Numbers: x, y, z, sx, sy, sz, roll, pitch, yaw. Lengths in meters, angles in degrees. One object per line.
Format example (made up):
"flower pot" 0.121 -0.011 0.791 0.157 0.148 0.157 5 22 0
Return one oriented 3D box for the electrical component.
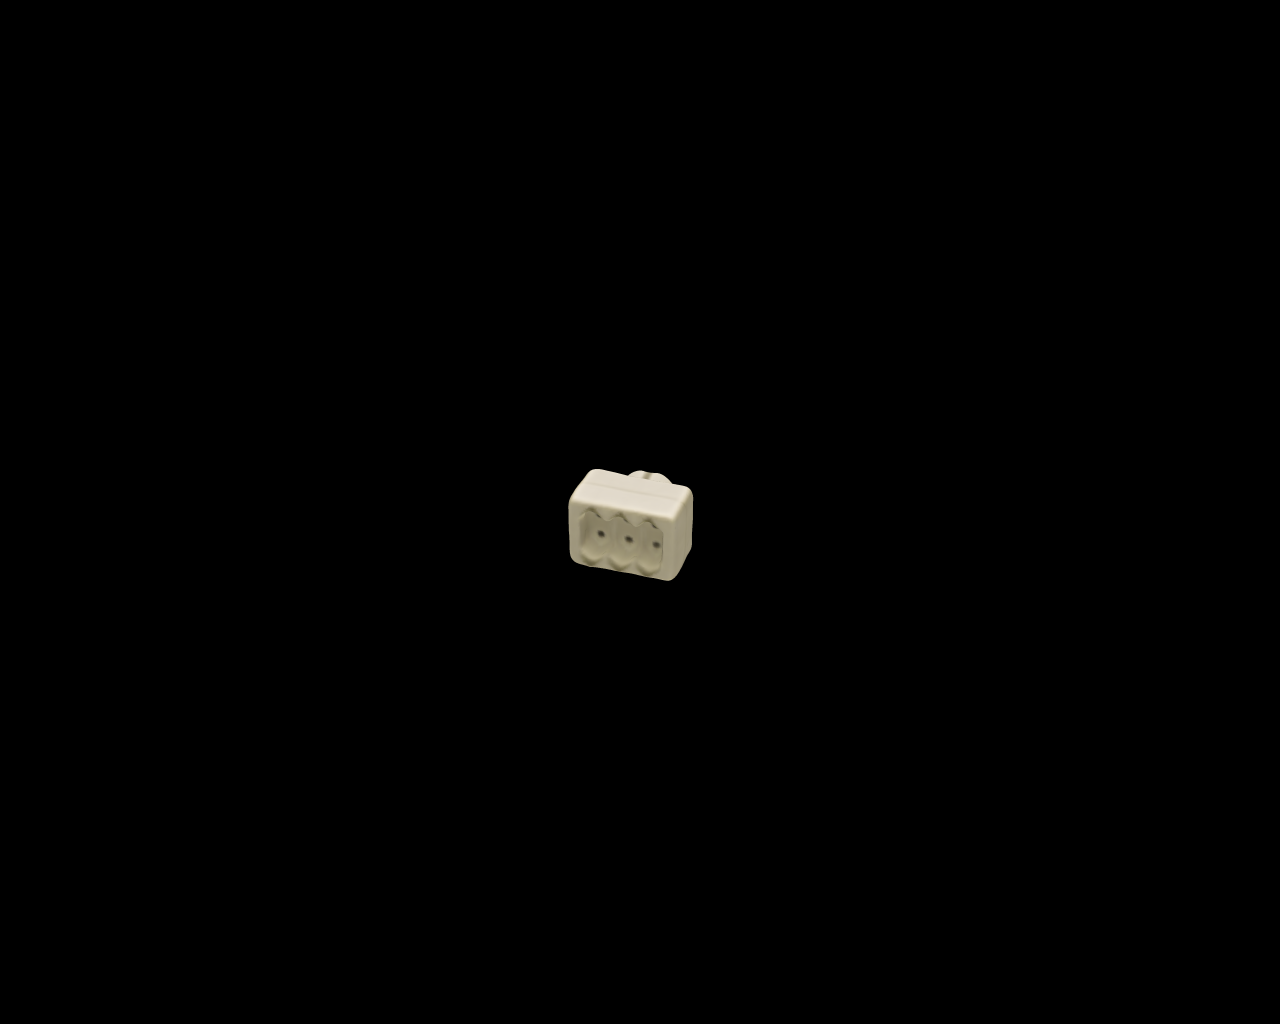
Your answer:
"electrical component" 0.001 -0.003 0.650 0.066 0.047 0.077 11 36 16
